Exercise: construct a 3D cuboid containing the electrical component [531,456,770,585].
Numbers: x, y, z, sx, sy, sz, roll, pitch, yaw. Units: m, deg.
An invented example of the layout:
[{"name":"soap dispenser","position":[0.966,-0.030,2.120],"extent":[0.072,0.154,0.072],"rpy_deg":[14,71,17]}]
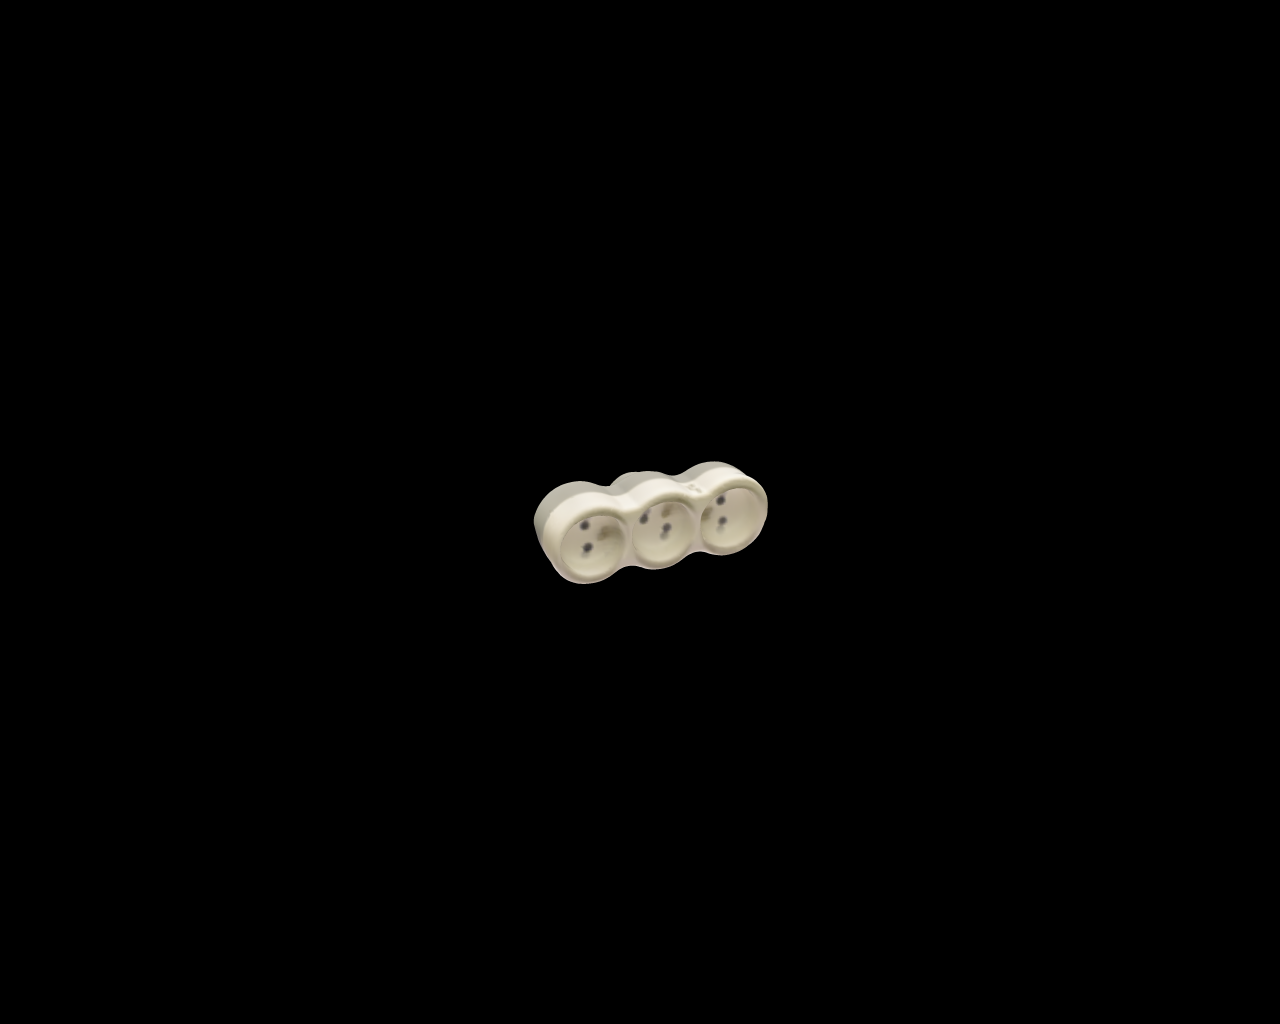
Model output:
[{"name":"electrical component","position":[0.001,-0.003,0.650],"extent":[0.138,0.052,0.074],"rpy_deg":[-10,28,-20]}]
